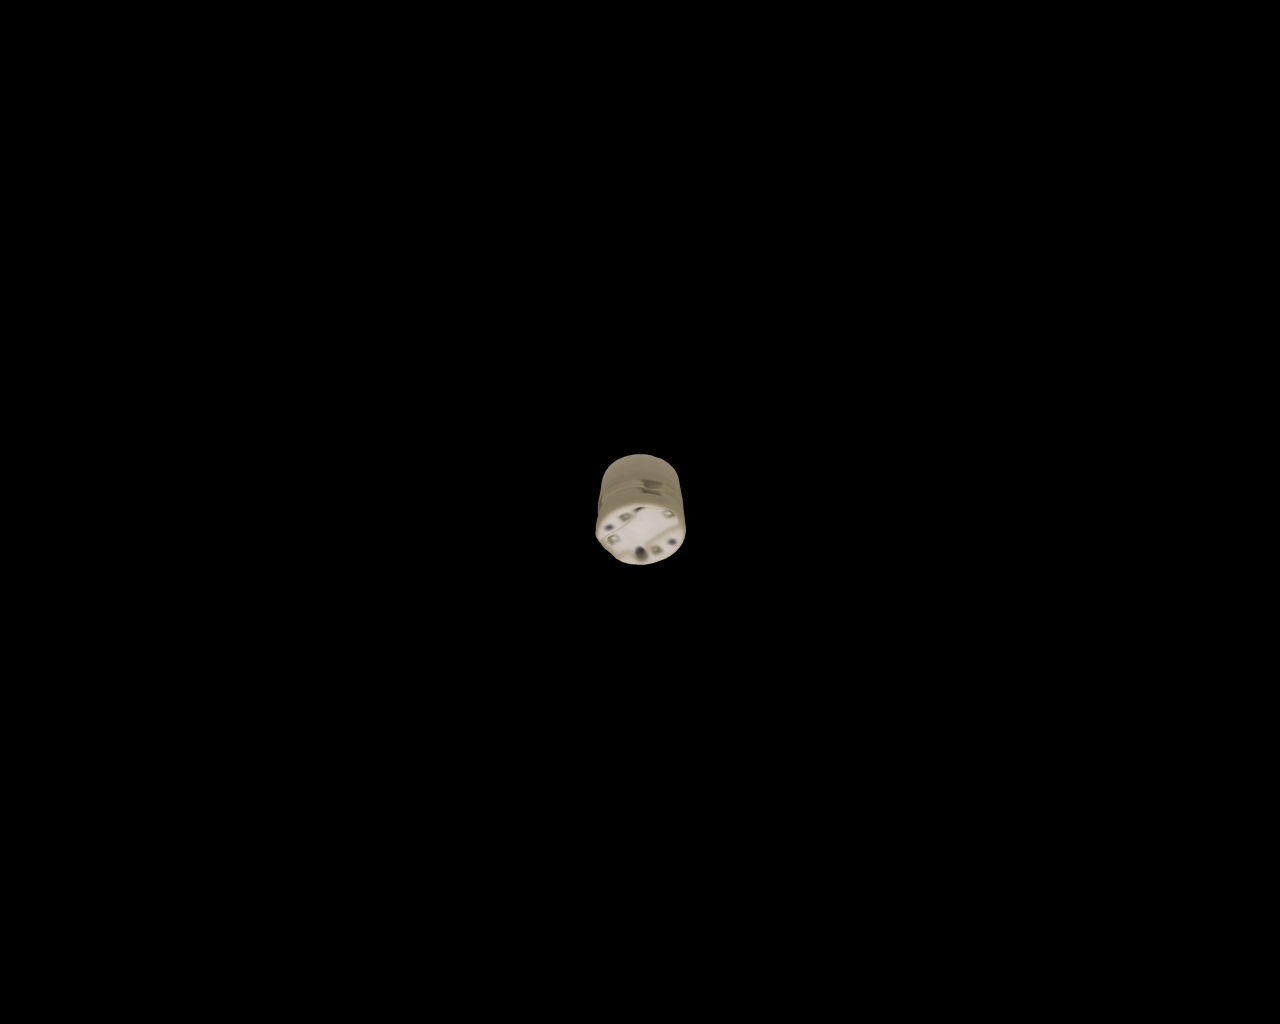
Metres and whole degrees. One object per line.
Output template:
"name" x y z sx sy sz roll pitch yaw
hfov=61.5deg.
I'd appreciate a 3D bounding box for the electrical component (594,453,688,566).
"electrical component" 0.001 -0.003 0.650 0.055 0.047 0.055 0 -45 0
